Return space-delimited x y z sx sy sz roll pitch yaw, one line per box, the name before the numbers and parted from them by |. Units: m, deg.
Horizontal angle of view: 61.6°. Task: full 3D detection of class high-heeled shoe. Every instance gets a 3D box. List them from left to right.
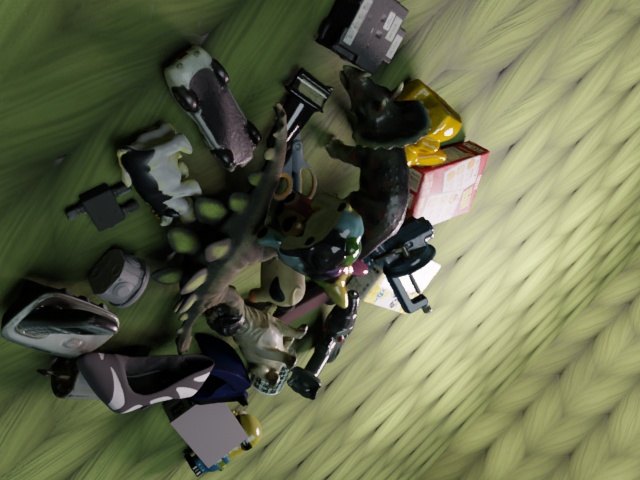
high-heeled shoe | -0.264 0.202 0.850 0.145 0.086 0.248 -34 149 -10

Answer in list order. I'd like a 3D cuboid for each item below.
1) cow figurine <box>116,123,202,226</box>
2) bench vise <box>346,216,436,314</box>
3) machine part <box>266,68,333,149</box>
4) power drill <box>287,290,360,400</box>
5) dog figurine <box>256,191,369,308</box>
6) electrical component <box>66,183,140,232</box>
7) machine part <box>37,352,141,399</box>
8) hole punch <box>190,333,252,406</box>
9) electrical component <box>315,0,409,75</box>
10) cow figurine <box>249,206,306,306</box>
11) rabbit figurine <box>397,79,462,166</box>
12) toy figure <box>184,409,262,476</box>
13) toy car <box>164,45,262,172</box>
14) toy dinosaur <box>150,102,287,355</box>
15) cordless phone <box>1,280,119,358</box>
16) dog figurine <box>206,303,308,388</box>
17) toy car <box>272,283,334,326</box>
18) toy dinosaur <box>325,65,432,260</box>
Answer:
cow figurine | -0.224 -0.075 0.761 0.098 0.068 0.167 -30 143 -26
bench vise | 0.159 0.067 1.135 0.224 0.129 0.240 -31 108 -6
machine part | -0.040 -0.196 0.851 0.084 0.039 0.138 21 104 -41
power drill | 0.010 0.238 1.203 0.231 0.086 0.207 109 8 -48
dog figurine | 0.022 0.027 0.831 0.219 0.192 0.108 46 67 -40
electrical component | -0.304 -0.043 0.755 0.094 0.021 0.063 -31 140 -21
machine part | -0.353 0.229 0.904 0.243 0.079 0.079 21 107 -50
hole punch | -0.193 0.245 1.034 0.116 0.142 0.092 7 114 -34
electrical component | 0.073 -0.328 0.838 0.134 0.058 0.115 12 116 -49
cow figurine | -0.053 0.022 0.964 0.085 0.127 0.194 15 81 -52
rabbit figurine | 0.179 -0.199 1.034 0.173 0.122 0.162 -45 154 20
toy figure | -0.217 0.473 1.238 0.180 0.089 0.082 -34 146 -20
toy car | -0.146 -0.178 0.763 0.073 0.056 0.201 -45 144 -13
toy dinosaur | -0.141 0.003 0.843 0.198 0.105 0.471 -8 131 -61
cordless phone | -0.323 0.116 0.739 0.146 0.184 0.089 43 54 -52
dog figurine | -0.145 0.189 1.048 0.190 0.121 0.172 28 127 -10
toy car | -0.028 0.126 1.145 0.202 0.053 0.089 -25 149 -31
toy dinosaur | 0.097 -0.088 0.924 0.131 0.192 0.404 -10 107 -27
